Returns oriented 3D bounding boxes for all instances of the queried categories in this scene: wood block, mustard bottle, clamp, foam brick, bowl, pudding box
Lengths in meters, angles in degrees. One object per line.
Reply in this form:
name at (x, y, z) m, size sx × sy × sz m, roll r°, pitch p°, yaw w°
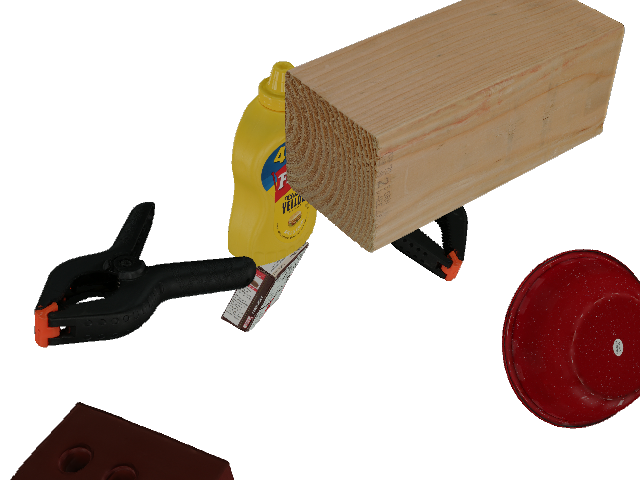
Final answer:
wood block at (0.086, -0.087, 0.688) m, size 0.205 × 0.090 × 0.091 m, roll -27°, pitch 48°, yaw -28°
mustard bottle at (-0.039, -0.073, 0.959) m, size 0.058 × 0.192 × 0.096 m, roll 32°, pitch 46°, yaw 29°
clamp at (0.086, -0.045, 1.137) m, size 0.164 × 0.210 × 0.036 m, roll -8°, pitch -36°, yaw -17°
foam brick at (-0.078, 0.112, 0.434) m, size 0.078 × 0.051 × 0.053 m, roll 16°, pitch 43°, yaw 22°
bowl at (0.242, 0.089, 0.931) m, size 0.161 × 0.162 × 0.055 m, roll 0°, pitch 3°, yaw -21°
pudding box at (-0.064, 0.047, 1.261) m, size 0.039 × 0.090 × 0.113 m, roll 31°, pitch 28°, yaw 5°
clamp at (-0.145, 0.023, 0.783) m, size 0.171 × 0.039 × 0.120 m, roll -21°, pitch 38°, yaw -40°
